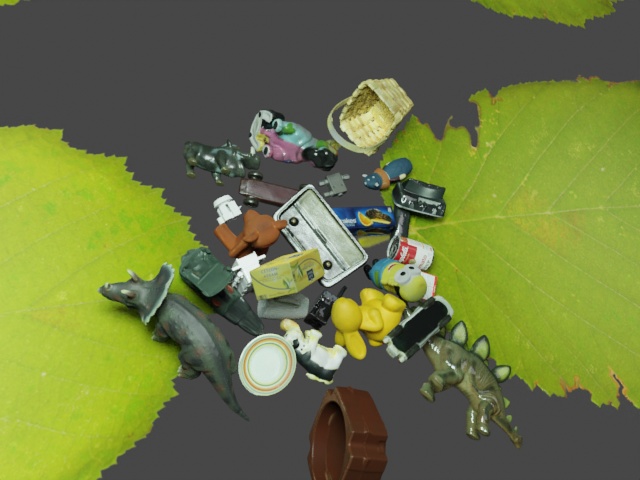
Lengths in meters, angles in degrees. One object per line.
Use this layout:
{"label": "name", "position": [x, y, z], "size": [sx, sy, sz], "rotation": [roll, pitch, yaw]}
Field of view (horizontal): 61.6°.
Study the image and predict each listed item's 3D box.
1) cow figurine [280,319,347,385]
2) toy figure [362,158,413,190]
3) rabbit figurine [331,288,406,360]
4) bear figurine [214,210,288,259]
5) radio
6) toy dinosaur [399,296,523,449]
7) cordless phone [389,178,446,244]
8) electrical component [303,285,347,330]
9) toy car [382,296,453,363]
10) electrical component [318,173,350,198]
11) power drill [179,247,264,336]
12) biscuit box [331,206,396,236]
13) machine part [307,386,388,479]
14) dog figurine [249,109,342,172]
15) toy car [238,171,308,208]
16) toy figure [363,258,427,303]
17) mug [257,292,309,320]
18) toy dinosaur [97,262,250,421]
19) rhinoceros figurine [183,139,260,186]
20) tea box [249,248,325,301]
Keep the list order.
{"label": "cow figurine", "position": [-0.030, 0.250, 1.211], "size": [0.167, 0.068, 0.098], "rotation": [31, 72, -1]}
{"label": "toy figure", "position": [0.182, -0.173, 1.457], "size": [0.154, 0.064, 0.057], "rotation": [-29, 116, -21]}
{"label": "rabbit figurine", "position": [0.088, 0.182, 1.236], "size": [0.173, 0.122, 0.162], "rotation": [17, 98, -42]}
{"label": "bear figurine", "position": [-0.157, -0.022, 1.213], "size": [0.120, 0.195, 0.132], "rotation": [-28, 77, -22]}
{"label": "radio", "position": [-0.003, -0.004, 1.269], "size": [0.131, 0.073, 0.229], "rotation": [-38, 81, -3]}
{"label": "toy dinosaur", "position": [0.325, 0.303, 1.280], "size": [0.471, 0.105, 0.198], "rotation": [47, 58, 2]}
{"label": "cordless phone", "position": [0.258, -0.060, 1.433], "size": [0.146, 0.089, 0.184], "rotation": [14, 76, -13]}
{"label": "electrical component", "position": [0.016, 0.148, 1.261], "size": [0.048, 0.075, 0.119], "rotation": [33, 67, -2]}
{"label": "toy car", "position": [0.226, 0.200, 1.224], "size": [0.202, 0.056, 0.073], "rotation": [-34, 76, -27]}
{"label": "electrical component", "position": [0.043, -0.144, 1.422], "size": [0.094, 0.021, 0.063], "rotation": [-18, 74, -24]}
{"label": "power drill", "position": [-0.211, 0.104, 1.137], "size": [0.232, 0.207, 0.086], "rotation": [39, 78, 14]}
{"label": "biscuit box", "position": [0.089, -0.047, 1.374], "size": [0.203, 0.059, 0.063], "rotation": [-3, 69, -18]}
{"label": "machine part", "position": [0.053, 0.414, 1.072], "size": [0.087, 0.202, 0.200], "rotation": [14, 108, -17]}
{"label": "dog figurine", "position": [-0.054, -0.248, 1.389], "size": [0.219, 0.108, 0.192], "rotation": [12, 21, -35]}
{"label": "toy car", "position": [-0.105, -0.110, 1.345], "size": [0.202, 0.053, 0.089], "rotation": [11, 76, -17]}
{"label": "toy figure", "position": [0.182, 0.092, 1.285], "size": [0.089, 0.180, 0.082], "rotation": [45, 74, -27]}
{"label": "mug", "position": [-0.076, 0.142, 1.222], "size": [0.107, 0.109, 0.081], "rotation": [14, 65, -23]}
{"label": "toy dinosaur", "position": [-0.259, 0.198, 1.091], "size": [0.405, 0.192, 0.131], "rotation": [43, 66, 5]}
{"label": "rhinoceros figurine", "position": [-0.244, -0.197, 1.334], "size": [0.190, 0.073, 0.112], "rotation": [7, 56, -12]}
{"label": "tea box", "position": [-0.066, 0.071, 1.152], "size": [0.098, 0.169, 0.068], "rotation": [-14, 93, 20]}
